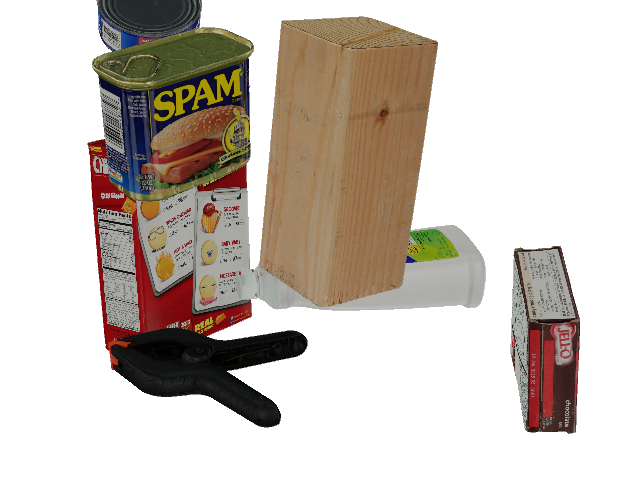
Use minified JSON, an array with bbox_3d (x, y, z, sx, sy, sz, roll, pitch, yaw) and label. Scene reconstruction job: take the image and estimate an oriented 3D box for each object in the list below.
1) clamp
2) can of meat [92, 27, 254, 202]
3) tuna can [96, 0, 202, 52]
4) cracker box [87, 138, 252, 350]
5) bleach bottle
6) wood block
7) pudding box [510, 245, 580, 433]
[{"bbox_3d":[-0.095,0.104,0.926,0.172,0.039,0.120,13,26,16],"label":"clamp"},{"bbox_3d":[-0.092,-0.082,0.689,0.101,0.084,0.058,-25,40,-36],"label":"can of meat"},{"bbox_3d":[-0.142,-0.186,0.889,0.086,0.086,0.034,0,-40,-10],"label":"tuna can"},{"bbox_3d":[-0.148,-0.005,1.076,0.072,0.214,0.163,9,18,35],"label":"cracker box"},{"bbox_3d":[0.038,0.038,1.120,0.250,0.068,0.103,-6,30,-14],"label":"bleach bottle"},{"bbox_3d":[0.019,-0.064,0.846,0.090,0.206,0.090,-12,29,-37],"label":"wood block"},{"bbox_3d":[0.158,0.067,0.751,0.039,0.090,0.113,-1,26,4],"label":"pudding box"}]
